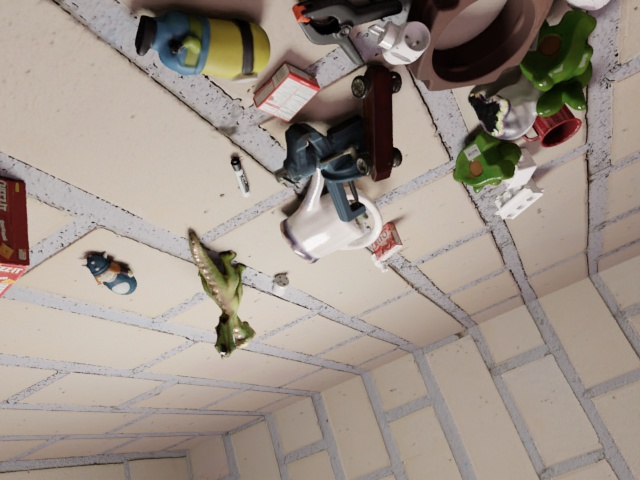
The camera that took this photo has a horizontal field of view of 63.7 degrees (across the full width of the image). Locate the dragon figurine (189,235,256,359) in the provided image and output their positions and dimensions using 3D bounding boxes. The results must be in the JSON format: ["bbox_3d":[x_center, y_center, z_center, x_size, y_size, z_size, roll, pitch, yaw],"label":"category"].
[{"bbox_3d":[-0.238,0.167,1.270,0.122,0.247,0.403,-16,155,5],"label":"dragon figurine"}]

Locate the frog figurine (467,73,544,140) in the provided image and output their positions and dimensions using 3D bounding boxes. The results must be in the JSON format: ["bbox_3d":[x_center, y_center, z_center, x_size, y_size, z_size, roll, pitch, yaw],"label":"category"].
[{"bbox_3d":[0.397,-0.271,1.016,0.160,0.122,0.137,-23,-173,-12],"label":"frog figurine"}]

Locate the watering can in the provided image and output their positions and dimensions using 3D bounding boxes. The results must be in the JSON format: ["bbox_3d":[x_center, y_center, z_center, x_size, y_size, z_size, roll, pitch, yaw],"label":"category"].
[{"bbox_3d":[0.004,-0.059,1.171,0.223,0.106,0.342,-30,138,17],"label":"watering can"}]
